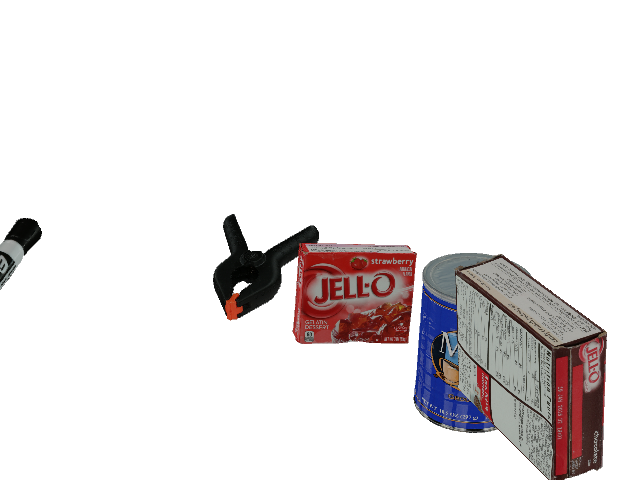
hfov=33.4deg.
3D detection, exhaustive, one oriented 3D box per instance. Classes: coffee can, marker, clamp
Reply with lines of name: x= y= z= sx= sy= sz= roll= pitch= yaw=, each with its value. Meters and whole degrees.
coffee can: x=0.144 y=0.096 z=1.018 sx=0.103 sy=0.140 sz=0.103 roll=1 pitch=25 yaw=-1
marker: x=-0.204 y=0.024 z=0.657 sx=0.020 sy=0.020 sz=0.121 roll=0 pitch=36 yaw=17
clamp: x=-0.068 y=0.028 z=1.257 sx=0.120 sy=0.039 sz=0.171 roll=-2 pitch=41 yaw=10

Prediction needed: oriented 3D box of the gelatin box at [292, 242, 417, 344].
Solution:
gelatin box: x=0.026 y=0.041 z=0.816 sx=0.089 sy=0.073 sz=0.030 roll=1 pitch=14 yaw=-11

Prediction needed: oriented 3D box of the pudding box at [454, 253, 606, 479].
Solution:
pudding box: x=0.120 y=0.071 z=0.621 sx=0.039 sy=0.090 sz=0.114 roll=-14 pitch=27 yaw=-20
